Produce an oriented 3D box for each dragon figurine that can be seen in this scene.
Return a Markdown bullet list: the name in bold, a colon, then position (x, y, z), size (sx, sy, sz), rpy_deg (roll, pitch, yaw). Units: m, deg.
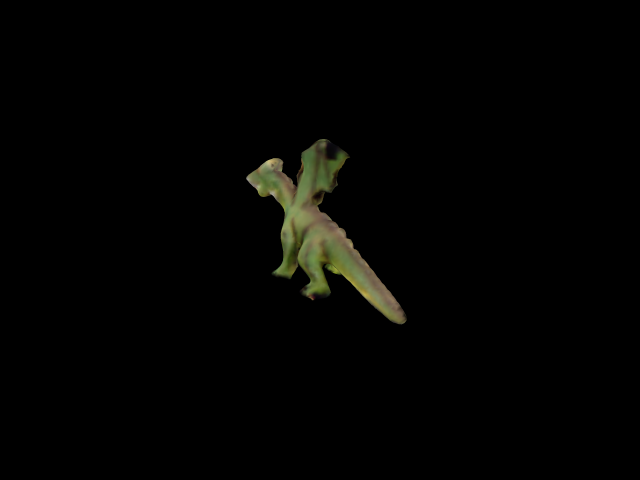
- **dragon figurine**: position (0.003, -0.043, 0.850), size (0.123, 0.239, 0.413), rpy_deg (-14, 24, -37)
